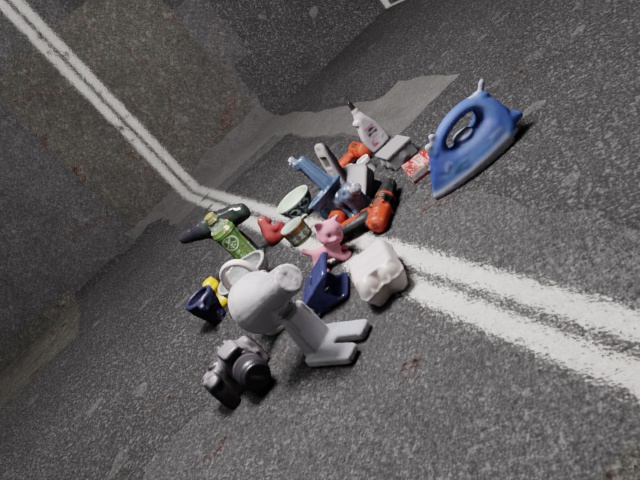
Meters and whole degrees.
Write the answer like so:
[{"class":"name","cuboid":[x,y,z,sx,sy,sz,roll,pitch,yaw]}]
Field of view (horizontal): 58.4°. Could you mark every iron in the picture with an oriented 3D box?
[{"class":"iron","cuboid":[0.312,-0.225,1.265,0.258,0.142,0.118,-43,22,-4]}]

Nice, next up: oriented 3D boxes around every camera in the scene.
[{"class":"camera","cuboid":[-0.170,0.273,1.187,0.143,0.101,0.136,-48,23,-15]}]

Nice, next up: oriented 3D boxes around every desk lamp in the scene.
[{"class":"desk lamp","cuboid":[-0.049,0.136,1.089,0.202,0.214,0.118,-17,32,45]}]

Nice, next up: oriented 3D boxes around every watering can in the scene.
[{"class":"watering can","cuboid":[-0.148,0.124,1.303,0.101,0.194,0.172,-39,22,7]}]

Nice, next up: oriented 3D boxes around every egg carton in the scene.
[{"class":"egg carton","cuboid":[0.115,0.064,1.148,0.107,0.069,0.150,-38,22,9]}]

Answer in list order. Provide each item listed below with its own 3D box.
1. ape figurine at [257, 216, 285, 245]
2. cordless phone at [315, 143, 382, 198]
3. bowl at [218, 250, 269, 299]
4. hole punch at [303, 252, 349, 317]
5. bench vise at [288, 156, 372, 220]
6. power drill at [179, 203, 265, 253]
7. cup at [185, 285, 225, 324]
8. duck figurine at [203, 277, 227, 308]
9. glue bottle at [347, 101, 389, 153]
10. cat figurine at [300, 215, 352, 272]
[{"class":"ape figurine","cuboid":[-0.154,-0.037,1.752,0.077,0.092,0.076,-14,35,49]},{"class":"cordless phone","cuboid":[0.064,-0.187,1.547,0.094,0.185,0.147,-51,24,-23]},{"class":"bowl","cuboid":[-0.196,0.110,1.569,0.167,0.075,0.167,-34,23,17]},{"class":"hole punch","cuboid":[0.000,0.096,1.249,0.101,0.091,0.108,-34,23,18]},{"class":"bench vise","cuboid":[0.026,-0.149,1.491,0.206,0.220,0.121,-21,30,42]},{"class":"power drill","cuboid":[-0.281,0.000,1.737,0.229,0.209,0.075,-36,23,13]},{"class":"cup","cuboid":[-0.305,0.189,1.574,0.092,0.095,0.117,-44,22,-5]},{"class":"duck figurine","cuboid":[-0.299,0.143,1.665,0.077,0.086,0.105,-19,31,44]},{"class":"glue bottle","cuboid":[0.137,-0.354,1.756,0.078,0.173,0.037,-46,23,-10]},{"class":"cat figurine","cuboid":[0.013,0.005,1.363,0.128,0.118,0.067,-38,22,8]}]
